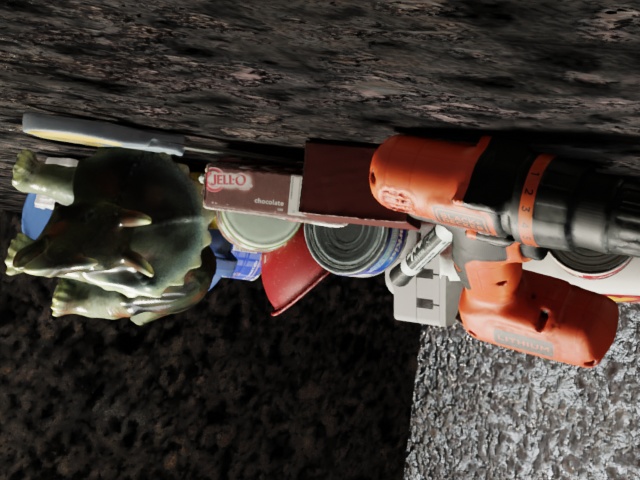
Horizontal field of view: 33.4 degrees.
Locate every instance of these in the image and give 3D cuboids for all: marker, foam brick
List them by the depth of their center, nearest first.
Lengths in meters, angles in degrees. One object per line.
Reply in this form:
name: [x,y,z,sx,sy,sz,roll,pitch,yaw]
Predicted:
foam brick: [0.030,-0.038,0.732,0.078,0.051,0.053,6,177,14]
marker: [0.084,0.010,0.860,0.020,0.020,0.121,8,155,-15]

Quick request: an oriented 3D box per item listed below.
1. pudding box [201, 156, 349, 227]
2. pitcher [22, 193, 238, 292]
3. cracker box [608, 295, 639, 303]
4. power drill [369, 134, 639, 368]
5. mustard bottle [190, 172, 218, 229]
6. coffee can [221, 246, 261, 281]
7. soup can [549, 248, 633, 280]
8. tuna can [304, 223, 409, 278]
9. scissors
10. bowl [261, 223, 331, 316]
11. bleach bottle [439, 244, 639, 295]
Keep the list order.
pudding box: [-0.026,-0.040,0.822,0.113,0.039,0.090,9,-169,6]
pitcher: [-0.221,-0.008,1.271,0.149,0.145,0.242,-29,154,30]
cracker box: [0.265,0.024,1.219,0.213,0.072,0.164,10,176,-39]
power drill: [0.135,0.010,0.656,0.185,0.057,0.187,16,154,30]
mustard bottle: [-0.123,-0.039,1.055,0.096,0.058,0.192,15,173,-42]
coffee can: [-0.158,0.002,1.572,0.140,0.103,0.103,8,177,-30]
soup can: [0.194,-0.007,0.761,0.068,0.068,0.102,6,177,15]
tuna can: [0.030,-0.011,0.903,0.086,0.086,0.033,6,180,32]
scissors: [-0.125,-0.072,0.791,0.201,0.016,0.096,7,-179,-32]
bowl: [-0.007,0.001,1.060,0.055,0.162,0.162,46,173,-5]
bleach bottle: [0.221,0.016,0.846,0.251,0.068,0.102,-1,178,7]
